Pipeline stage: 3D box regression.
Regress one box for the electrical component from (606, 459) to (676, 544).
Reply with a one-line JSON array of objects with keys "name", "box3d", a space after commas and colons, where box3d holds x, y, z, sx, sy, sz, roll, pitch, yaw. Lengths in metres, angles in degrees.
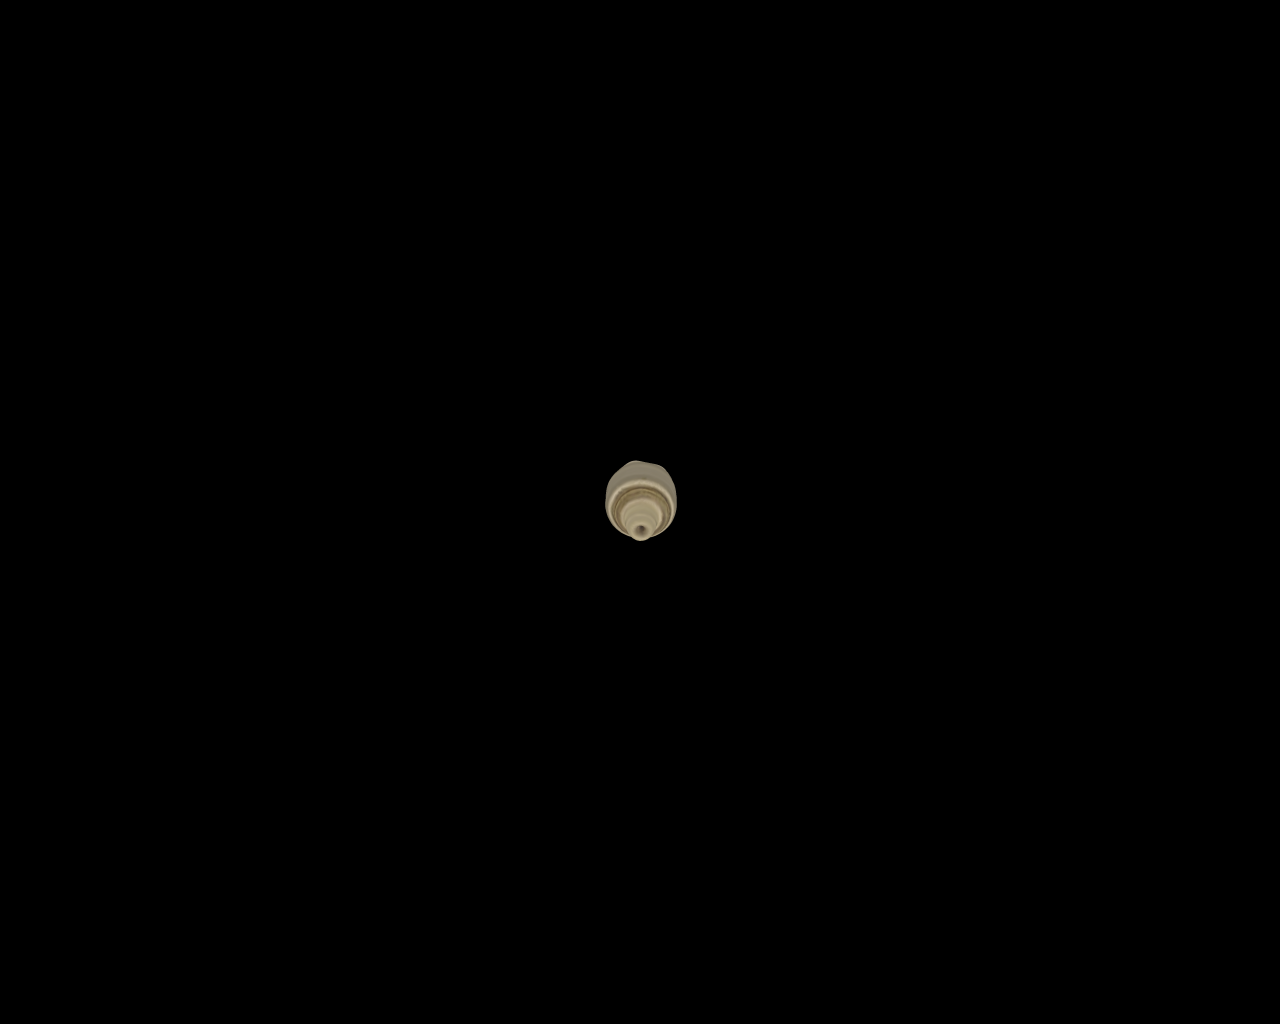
[{"name": "electrical component", "box3d": [0.001, -0.003, 0.650, 0.043, 0.043, 0.062, 0, 27, 0]}]
